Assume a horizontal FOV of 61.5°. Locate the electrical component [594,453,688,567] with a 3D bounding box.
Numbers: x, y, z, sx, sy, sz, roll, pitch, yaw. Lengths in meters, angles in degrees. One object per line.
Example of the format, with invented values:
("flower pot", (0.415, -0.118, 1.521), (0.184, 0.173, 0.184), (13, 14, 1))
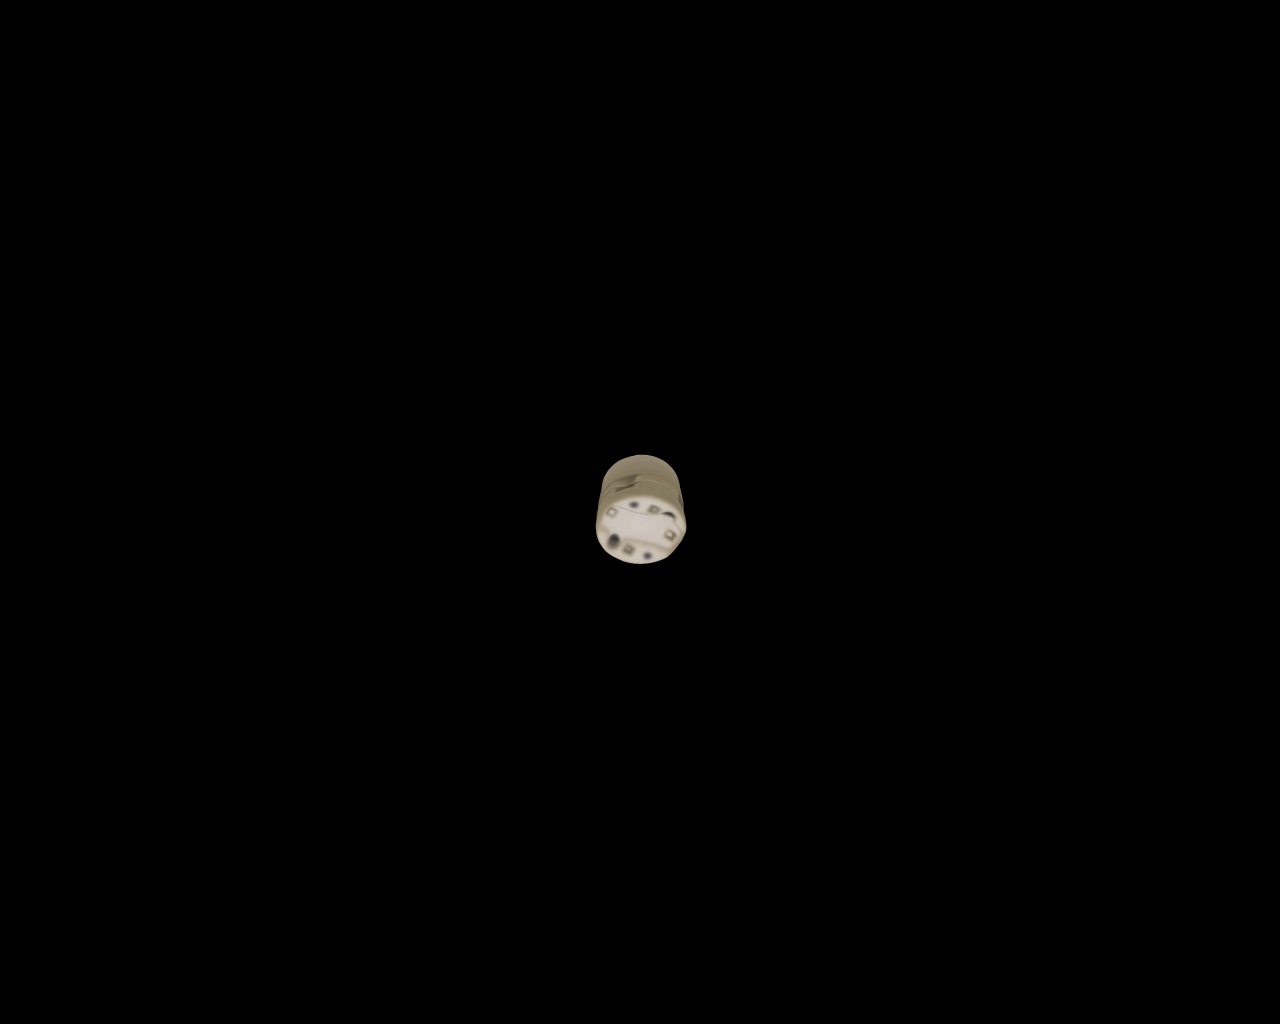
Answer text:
("electrical component", (0.001, -0.003, 0.650), (0.055, 0.055, 0.047), (0, 37, 0))
